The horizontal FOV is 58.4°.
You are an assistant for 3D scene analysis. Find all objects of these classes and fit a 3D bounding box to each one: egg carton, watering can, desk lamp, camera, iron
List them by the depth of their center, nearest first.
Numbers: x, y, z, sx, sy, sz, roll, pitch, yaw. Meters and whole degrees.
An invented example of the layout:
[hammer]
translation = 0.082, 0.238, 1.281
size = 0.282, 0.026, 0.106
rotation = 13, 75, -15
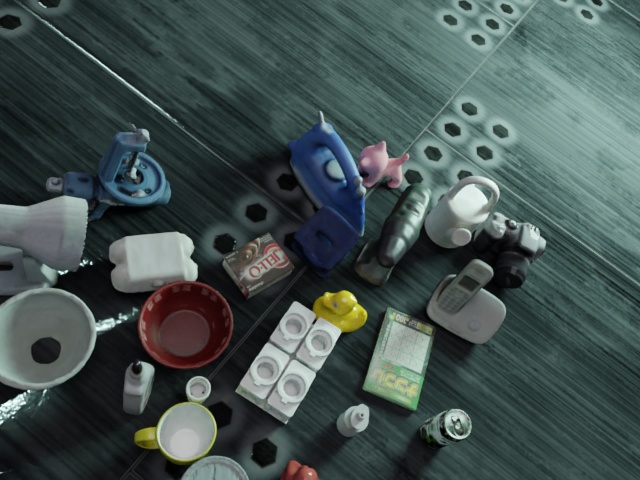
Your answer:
[desk lamp]
translation = -0.473, 0.010, 0.924
size = 0.203, 0.213, 0.118
rotation = 0, 62, -16
[egg carton]
translation = -0.302, 0.042, 1.041
size = 0.150, 0.069, 0.107
rotation = -7, 64, -20
[iron]
translation = 0.039, -0.141, 1.201
size = 0.119, 0.141, 0.258
rotation = -24, 71, -26
[watering can]
translation = 0.305, -0.062, 1.206
size = 0.101, 0.194, 0.173
rotation = 3, 61, -15
[camera]
translation = 0.413, 0.025, 1.245
size = 0.143, 0.100, 0.137
rotation = 27, 58, -1

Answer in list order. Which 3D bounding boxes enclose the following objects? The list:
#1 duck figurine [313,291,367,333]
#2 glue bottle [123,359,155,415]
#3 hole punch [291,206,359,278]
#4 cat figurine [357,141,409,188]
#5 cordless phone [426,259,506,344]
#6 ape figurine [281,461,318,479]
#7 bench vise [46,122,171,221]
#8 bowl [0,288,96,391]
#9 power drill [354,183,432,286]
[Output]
[duck figurine]
translation = 0.044, 0.128, 1.088
size = 0.104, 0.086, 0.077
rotation = 18, 59, -6
[glue bottle]
translation = -0.283, 0.218, 0.890
size = 0.037, 0.173, 0.078
rotation = 13, 59, -9
[hole punch]
translation = 0.010, 0.004, 1.142
size = 0.108, 0.091, 0.101
rotation = 44, 59, 9
[cat figurine]
translation = 0.134, -0.171, 1.259
size = 0.128, 0.117, 0.067
rotation = -3, 63, -18
[cordless phone]
translation = 0.304, 0.116, 1.114
size = 0.147, 0.185, 0.094
rotation = 28, 58, 0
[ape figurine]
translation = -0.028, 0.390, 0.919
size = 0.076, 0.092, 0.077
rotation = -20, 69, -25
[bench vise]
translation = -0.368, -0.110, 1.017
size = 0.208, 0.219, 0.121
rotation = -26, 72, -27
[bowl]
translation = -0.448, 0.167, 0.927
size = 0.168, 0.074, 0.167
rotation = 7, 60, -13
[power drill]
translation = 0.140, 0.003, 1.113
size = 0.075, 0.208, 0.230
rotation = 30, 58, 1
